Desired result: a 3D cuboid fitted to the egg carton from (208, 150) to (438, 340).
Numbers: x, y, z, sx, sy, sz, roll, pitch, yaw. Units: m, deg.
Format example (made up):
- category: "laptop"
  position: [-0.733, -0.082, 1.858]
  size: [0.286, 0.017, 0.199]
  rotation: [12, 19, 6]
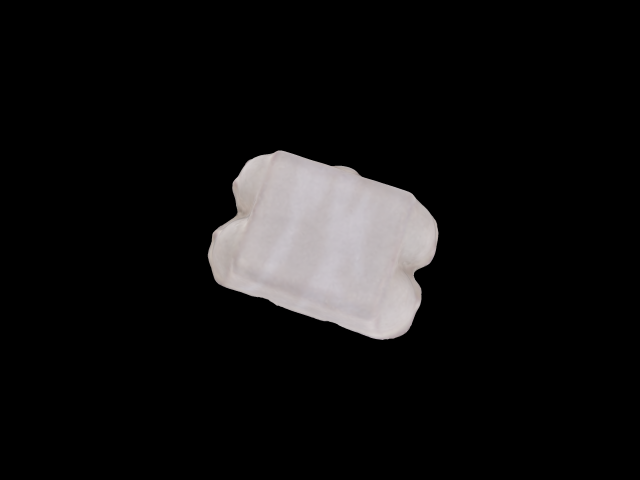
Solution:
- category: "egg carton"
  position: [0.004, 0.001, 0.400]
  size: [0.150, 0.069, 0.107]
  rotation: [18, 79, 4]
